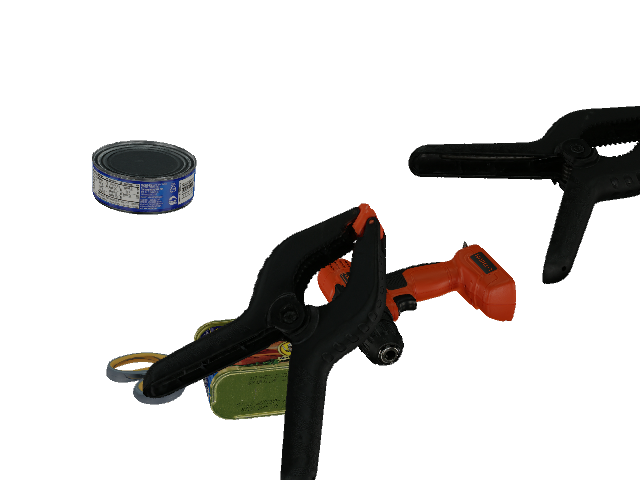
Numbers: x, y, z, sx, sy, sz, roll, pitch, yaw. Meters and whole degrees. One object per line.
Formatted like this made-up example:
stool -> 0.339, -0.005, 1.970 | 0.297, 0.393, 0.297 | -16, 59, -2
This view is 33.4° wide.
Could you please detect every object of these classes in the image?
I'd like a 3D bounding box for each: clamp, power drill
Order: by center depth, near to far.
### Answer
clamp -> -0.010, 0.059, 0.617 | 0.120, 0.171, 0.039 | 41, -5, 20
clamp -> 0.195, -0.048, 0.808 | 0.209, 0.036, 0.165 | -20, 46, -18
power drill -> 0.105, 0.063, 1.118 | 0.187, 0.057, 0.184 | -7, 28, -15

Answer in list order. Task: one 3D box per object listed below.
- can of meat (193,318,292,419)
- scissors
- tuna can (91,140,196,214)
can of meat -> -0.057, 0.113, 0.954 | 0.102, 0.057, 0.084 | -5, 27, -13
scissors -> -0.129, 0.141, 1.159 | 0.201, 0.016, 0.096 | -3, 27, -22
tuna can -> -0.147, -0.053, 0.887 | 0.086, 0.034, 0.086 | 5, 25, -3
